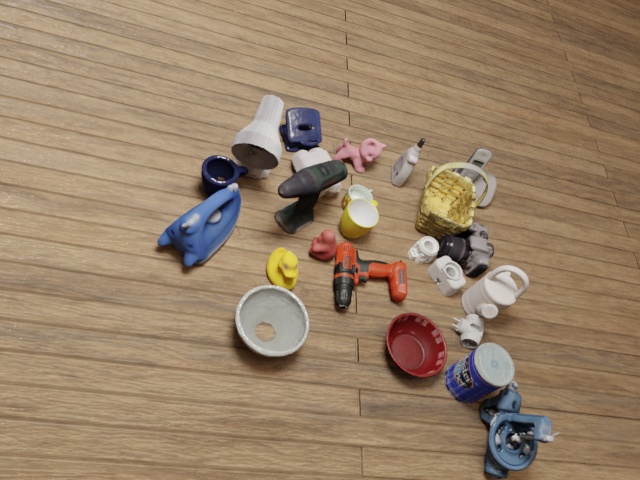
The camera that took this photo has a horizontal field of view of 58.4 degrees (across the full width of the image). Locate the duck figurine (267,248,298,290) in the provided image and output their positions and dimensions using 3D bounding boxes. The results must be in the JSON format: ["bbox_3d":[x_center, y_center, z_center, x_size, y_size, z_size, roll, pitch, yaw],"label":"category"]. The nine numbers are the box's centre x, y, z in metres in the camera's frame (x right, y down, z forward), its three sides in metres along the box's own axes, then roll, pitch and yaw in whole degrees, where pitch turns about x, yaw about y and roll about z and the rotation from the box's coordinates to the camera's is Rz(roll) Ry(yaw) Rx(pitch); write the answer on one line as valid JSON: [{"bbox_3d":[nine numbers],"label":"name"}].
[{"bbox_3d":[-0.080,0.058,1.353,0.078,0.086,0.104,-2,60,-24],"label":"duck figurine"}]

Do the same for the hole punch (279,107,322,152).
[{"bbox_3d":[-0.047,-0.307,1.597,0.109,0.091,0.101,-5,62,-25],"label":"hole punch"}]

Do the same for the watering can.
[{"bbox_3d":[0.453,0.135,1.460,0.101,0.194,0.173,20,54,-10],"label":"watering can"}]

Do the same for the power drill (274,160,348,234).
[{"bbox_3d":[-0.037,-0.108,1.400,0.230,0.208,0.075,-34,76,-35],"label":"power drill"}]

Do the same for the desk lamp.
[{"bbox_3d":[-0.153,-0.247,1.436,0.118,0.213,0.203,19,54,-11],"label":"desk lamp"}]

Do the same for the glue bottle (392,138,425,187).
[{"bbox_3d":[0.254,-0.229,1.622,0.037,0.173,0.078,15,55,-13],"label":"glue bottle"}]

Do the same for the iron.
[{"bbox_3d":[-0.250,-0.063,1.324,0.118,0.141,0.259,37,53,3],"label":"iron"}]

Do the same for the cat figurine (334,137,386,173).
[{"bbox_3d":[0.117,-0.254,1.615,0.128,0.117,0.067,17,54,-12],"label":"cat figurine"}]

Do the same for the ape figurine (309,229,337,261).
[{"bbox_3d":[0.013,0.005,1.422,0.078,0.092,0.076,-27,72,-34],"label":"ape figurine"}]

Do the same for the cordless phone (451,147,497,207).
[{"bbox_3d":[0.469,-0.188,1.679,0.148,0.185,0.094,12,55,-15],"label":"cordless phone"}]

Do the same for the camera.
[{"bbox_3d":[0.397,0.013,1.574,0.137,0.100,0.143,14,55,-14],"label":"camera"}]

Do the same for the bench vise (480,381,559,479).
[{"bbox_3d":[0.427,0.403,1.263,0.122,0.219,0.207,6,57,-19],"label":"bench vise"}]

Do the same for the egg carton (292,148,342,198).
[{"bbox_3d":[-0.011,-0.181,1.545,0.107,0.069,0.150,-14,66,-29],"label":"egg carton"}]

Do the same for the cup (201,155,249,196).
[{"bbox_3d":[-0.240,-0.149,1.412,0.118,0.095,0.091,-9,63,-27],"label":"cup"}]

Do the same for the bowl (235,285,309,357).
[{"bbox_3d":[-0.112,0.189,1.264,0.168,0.074,0.167,11,56,-16],"label":"bowl"}]
